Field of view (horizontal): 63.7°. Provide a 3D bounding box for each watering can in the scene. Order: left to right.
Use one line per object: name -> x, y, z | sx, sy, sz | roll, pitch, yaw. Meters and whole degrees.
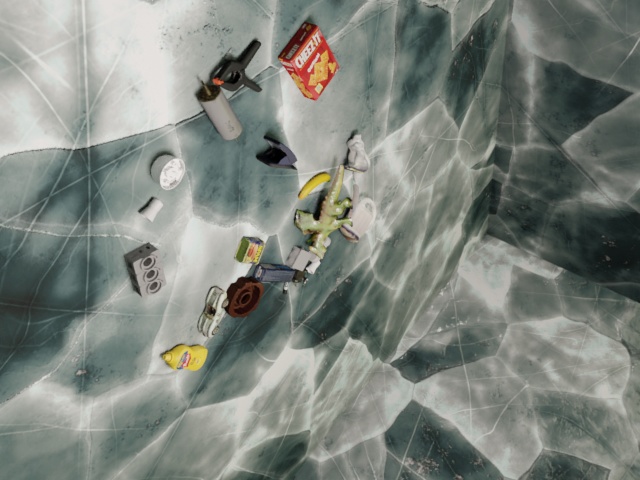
watering can -> 0.169, -0.114, 2.425 | 0.226, 0.105, 0.342 | -56, 148, -7

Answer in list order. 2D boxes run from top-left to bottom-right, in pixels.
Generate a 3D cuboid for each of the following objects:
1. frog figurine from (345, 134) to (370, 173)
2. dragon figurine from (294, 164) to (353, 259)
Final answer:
frog figurine -> 0.167, -0.373, 2.226 | 0.138, 0.123, 0.159 | -67, 173, -86
dragon figurine -> 0.007, -0.110, 2.182 | 0.244, 0.124, 0.402 | -17, 119, -23
